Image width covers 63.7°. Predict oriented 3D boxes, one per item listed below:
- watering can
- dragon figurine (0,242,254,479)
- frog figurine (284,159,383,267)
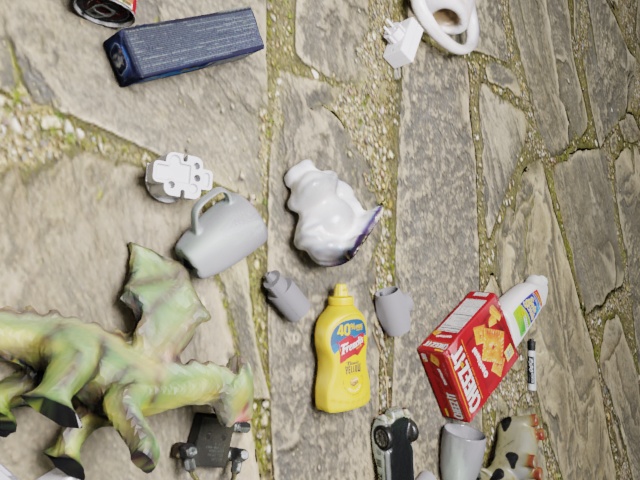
[{"bbox_3d":[0.221,-0.520,1.014,0.344,0.103,0.228,30,66,-36],"label":"watering can"},{"bbox_3d":[-0.238,0.102,0.570,0.408,0.120,0.248,40,39,-11],"label":"dragon figurine"},{"bbox_3d":[0.002,-0.040,0.801,0.160,0.120,0.139,34,69,6],"label":"frog figurine"}]
